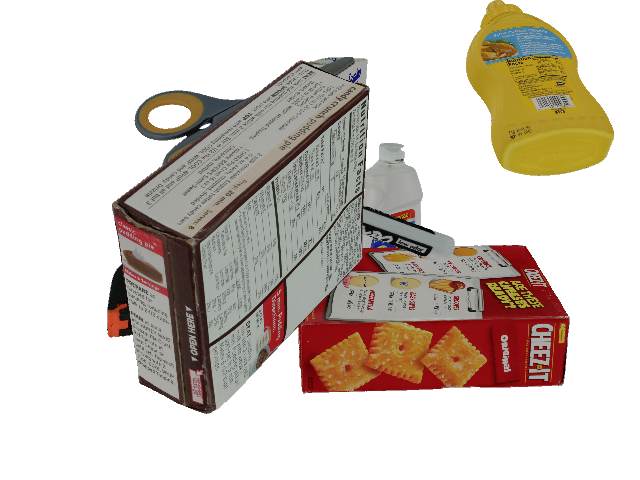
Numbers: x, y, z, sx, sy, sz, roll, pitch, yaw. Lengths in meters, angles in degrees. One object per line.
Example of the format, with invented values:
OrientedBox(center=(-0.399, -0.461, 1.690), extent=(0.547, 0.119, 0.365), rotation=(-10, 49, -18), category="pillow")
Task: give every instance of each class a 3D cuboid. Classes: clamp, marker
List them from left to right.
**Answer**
OrientedBox(center=(-0.136, 0.026, 1.009), extent=(0.165, 0.036, 0.209), rotation=(25, 37, 29), category="clamp")
OrientedBox(center=(0.031, -0.012, 0.686), extent=(0.121, 0.020, 0.020), rotation=(20, -7, -20), category="marker")

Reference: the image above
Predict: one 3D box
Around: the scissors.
OrientedBox(center=(-0.067, -0.116, 0.862), extent=(0.096, 0.201, 0.016), rotation=(35, -32, 13), category="scissors")

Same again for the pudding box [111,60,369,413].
OrientedBox(center=(-0.025, -0.003, 0.406), extent=(0.039, 0.090, 0.113), rotation=(22, 45, 24), category="pudding box")

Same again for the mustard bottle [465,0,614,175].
OrientedBox(center=(0.179, -0.143, 0.931), extent=(0.096, 0.191, 0.058), rotation=(-7, -38, -8), category="mustard bottle")

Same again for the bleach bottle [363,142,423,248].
OrientedBox(center=(0.071, 0.007, 1.301), extent=(0.102, 0.251, 0.068), rotation=(-2, 16, -18), category="bleach bottle")

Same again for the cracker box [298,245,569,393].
OrientedBox(center=(0.087, 0.065, 0.919), extent=(0.213, 0.072, 0.164), rotation=(-1, 21, -2), category="cracker box")

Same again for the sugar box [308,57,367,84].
OrientedBox(center=(0.012, -0.094, 1.077), extent=(0.048, 0.176, 0.093), rotation=(5, 13, 18), category="sugar box")
